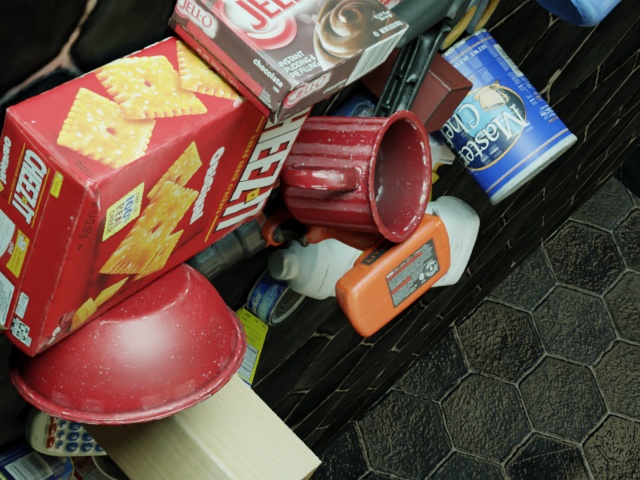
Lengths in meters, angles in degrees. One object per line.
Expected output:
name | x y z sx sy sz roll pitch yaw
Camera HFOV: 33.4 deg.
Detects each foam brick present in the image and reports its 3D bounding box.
foam brick | 0.080 -0.135 0.909 0.051 0.078 0.052 -53 164 29

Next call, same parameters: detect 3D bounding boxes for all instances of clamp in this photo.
clamp | 0.086 -0.168 0.811 0.209 0.036 0.165 -57 168 -28

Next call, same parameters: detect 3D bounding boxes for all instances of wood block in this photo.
wood block | -0.113 0.151 0.873 0.090 0.206 0.090 -27 156 -54

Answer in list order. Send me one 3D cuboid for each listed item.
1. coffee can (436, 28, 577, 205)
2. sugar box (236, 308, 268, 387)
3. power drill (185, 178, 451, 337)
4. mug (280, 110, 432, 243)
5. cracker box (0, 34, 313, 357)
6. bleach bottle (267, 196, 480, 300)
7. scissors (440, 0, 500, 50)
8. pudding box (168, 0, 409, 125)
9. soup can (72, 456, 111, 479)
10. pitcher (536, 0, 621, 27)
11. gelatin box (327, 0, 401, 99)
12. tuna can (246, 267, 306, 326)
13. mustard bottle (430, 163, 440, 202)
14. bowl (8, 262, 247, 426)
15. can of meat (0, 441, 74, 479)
coffee can | 0.166 -0.120 1.043 0.103 0.140 0.103 -37 173 -5
sugar box | -0.104 0.149 1.102 0.093 0.048 0.176 -51 -168 21
power drill | -0.006 0.001 0.840 0.184 0.188 0.057 -39 135 -19
mug | 0.018 -0.046 0.760 0.117 0.082 0.093 -16 109 -56
cracker box | -0.100 -0.040 0.648 0.213 0.072 0.164 -34 163 -43
bleach bottle | 0.055 0.009 1.138 0.250 0.068 0.103 -5 120 -39
scissors | 0.147 -0.237 0.947 0.096 0.016 0.202 -42 166 -18
pudding box | -0.017 -0.124 0.618 0.113 0.090 0.039 -34 163 -44
soup can | -0.214 0.231 1.025 0.068 0.102 0.068 -43 166 -14
pitcher | 0.262 -0.290 0.845 0.243 0.145 0.149 -49 171 4
gelatin box | 0.022 -0.152 0.780 0.089 0.030 0.073 -46 167 -6
tuna can | -0.040 0.051 1.164 0.086 0.034 0.086 -46 163 -19
mustard bottle | 0.072 -0.029 1.223 0.192 0.058 0.096 -49 145 7
bowl | -0.131 0.052 0.716 0.161 0.162 0.055 -34 133 -43
can of meat | -0.271 0.224 0.930 0.102 0.057 0.083 -53 167 24
